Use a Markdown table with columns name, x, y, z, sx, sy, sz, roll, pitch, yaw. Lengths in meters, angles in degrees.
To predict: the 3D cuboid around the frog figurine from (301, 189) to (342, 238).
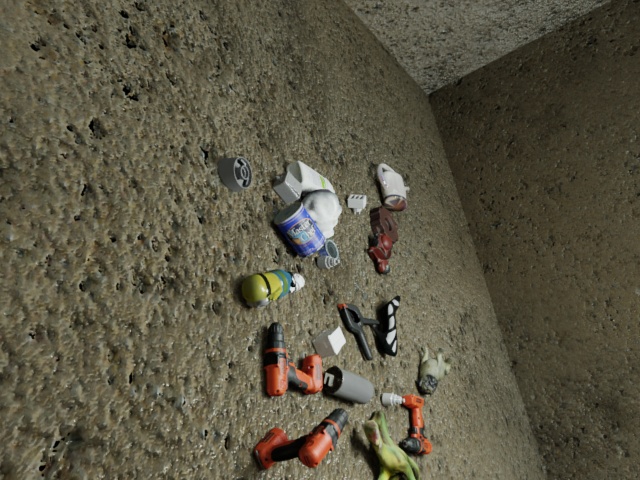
| name | x | y | z | sx | sy | sz | roll | pitch | yaw |
| --- | --- | --- | --- | --- | --- | --- | --- | --- | --- |
| frog figurine | 0.005 | -0.087 | 1.725 | 0.137 | 0.121 | 0.161 | -1 | 77 | -26 |

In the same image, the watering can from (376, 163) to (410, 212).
| name | x | y | z | sx | sy | sz | roll | pitch | yaw |
| --- | --- | --- | --- | --- | --- | --- | --- | --- | --- |
| watering can | 0.366 | -0.234 | 2.457 | 0.344 | 0.103 | 0.229 | 29 | 47 | -49 |

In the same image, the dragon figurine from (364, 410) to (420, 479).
| name | x | y | z | sx | sy | sz | roll | pitch | yaw |
| --- | --- | --- | --- | --- | --- | --- | --- | --- | --- |
| dragon figurine | 0.228 | 0.643 | 1.580 | 0.403 | 0.121 | 0.248 | 47 | 24 | -54 |
